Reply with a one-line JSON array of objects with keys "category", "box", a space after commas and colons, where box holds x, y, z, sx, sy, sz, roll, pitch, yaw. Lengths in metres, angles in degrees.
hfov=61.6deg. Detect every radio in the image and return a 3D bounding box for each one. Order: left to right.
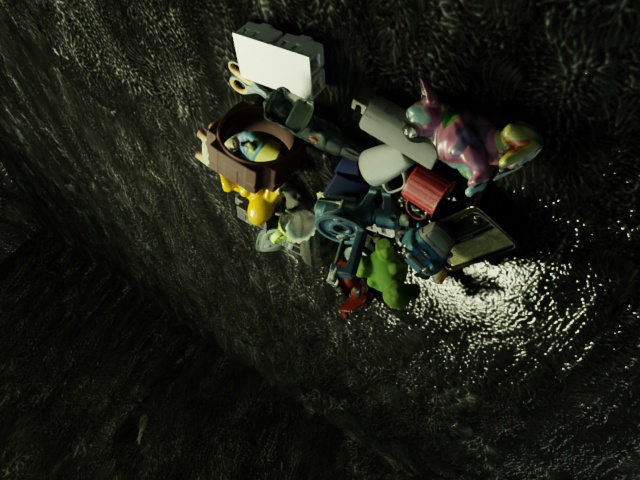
[{"category": "radio", "box": [0.319, -0.020, 1.154, 0.131, 0.073, 0.229, 43, 150, -8]}]

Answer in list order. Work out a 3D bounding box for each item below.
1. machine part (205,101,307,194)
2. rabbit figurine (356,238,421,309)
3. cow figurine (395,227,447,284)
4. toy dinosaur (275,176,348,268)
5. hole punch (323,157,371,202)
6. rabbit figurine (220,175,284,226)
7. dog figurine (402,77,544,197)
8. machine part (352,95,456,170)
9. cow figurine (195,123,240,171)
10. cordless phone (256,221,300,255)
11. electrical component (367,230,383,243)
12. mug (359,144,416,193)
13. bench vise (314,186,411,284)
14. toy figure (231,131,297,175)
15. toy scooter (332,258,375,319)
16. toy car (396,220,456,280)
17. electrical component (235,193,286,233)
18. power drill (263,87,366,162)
[{"category": "machine part", "box": [-0.147, -0.221, 1.253, 0.201, 0.201, 0.087, 32, 146, 11]}, {"category": "rabbit figurine", "box": [0.173, 0.110, 1.320, 0.121, 0.170, 0.159, -33, 129, 15]}, {"category": "cow figurine", "box": [0.246, 0.041, 1.325, 0.098, 0.068, 0.167, 6, 134, 52]}, {"category": "toy dinosaur", "box": [-0.006, -0.003, 1.416, 0.131, 0.192, 0.404, 23, 146, 29]}, {"category": "hole punch", "box": [0.078, -0.130, 1.255, 0.116, 0.092, 0.142, 34, 147, 0]}, {"category": "rabbit figurine", "box": [-0.168, -0.129, 1.464, 0.122, 0.162, 0.173, 34, -141, -82]}, {"category": "dog figurine", "box": [0.256, -0.199, 0.946, 0.219, 0.191, 0.108, 59, -169, 10]}, {"category": "machine part", "box": [0.167, -0.211, 1.052, 0.243, 0.079, 0.079, 34, 150, 9]}, {"category": "cow figurine", "box": [-0.267, -0.254, 1.458, 0.127, 0.085, 0.195, 42, 148, 6]}, {"category": "cordless phone", "box": [-0.103, 0.015, 1.658, 0.184, 0.089, 0.146, 31, 150, 4]}, {"category": "electrical component", "box": [0.120, -0.029, 1.358, 0.102, 0.078, 0.045, 32, 138, 16]}, {"category": "mug", "box": [0.151, -0.156, 1.134, 0.107, 0.081, 0.109, -21, 93, 46]}, {"category": "bench vise", "box": [0.080, -0.009, 1.178, 0.224, 0.240, 0.128, 14, 154, 9]}, {"category": "toy figure", "box": [-0.137, -0.224, 1.361, 0.180, 0.082, 0.089, 42, 153, -3]}, {"category": "toy scooter", "box": [0.087, 0.151, 1.584, 0.075, 0.135, 0.183, 2, 133, 48]}, {"category": "toy car", "box": [0.227, 0.010, 1.116, 0.109, 0.161, 0.103, 45, 109, 6]}, {"category": "electrical component", "box": [-0.174, -0.098, 1.542, 0.134, 0.115, 0.058, 29, 147, 12]}, {"category": "power drill", "box": [-0.016, -0.243, 1.136, 0.232, 0.086, 0.207, 31, -168, 17]}]
